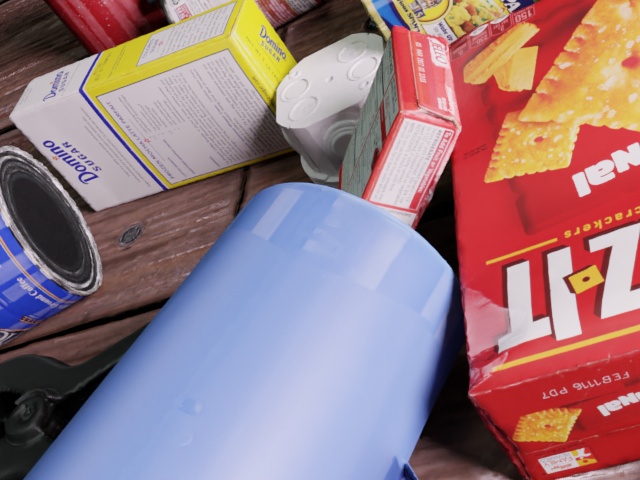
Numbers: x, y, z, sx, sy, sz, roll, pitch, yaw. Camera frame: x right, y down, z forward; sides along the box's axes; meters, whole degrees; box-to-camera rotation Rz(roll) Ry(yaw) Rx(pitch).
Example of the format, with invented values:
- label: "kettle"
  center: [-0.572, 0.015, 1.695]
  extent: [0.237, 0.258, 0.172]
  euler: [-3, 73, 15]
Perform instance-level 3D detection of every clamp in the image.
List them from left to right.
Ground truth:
- label: "clamp"
  center: [-0.138, 0.105, 0.543]
  extent: [0.210, 0.036, 0.164]
  euler: [-14, 42, 24]

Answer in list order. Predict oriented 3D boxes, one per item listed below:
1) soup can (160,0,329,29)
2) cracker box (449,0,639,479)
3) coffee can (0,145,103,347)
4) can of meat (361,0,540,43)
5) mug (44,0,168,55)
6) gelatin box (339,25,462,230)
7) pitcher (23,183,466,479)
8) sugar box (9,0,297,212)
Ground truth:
- label: "soup can"
  center: [-0.053, -0.174, 0.748]
  extent: [0.102, 0.068, 0.068]
  euler: [-27, 37, 16]
- label: "cracker box"
  center: [0.137, -0.028, 0.424]
  extent: [0.164, 0.072, 0.213]
  euler: [-21, 40, 23]
- label: "coffee can"
  center: [-0.219, 0.022, 0.645]
  extent: [0.140, 0.102, 0.103]
  euler: [-30, 37, 10]
- label: "can of meat"
  center: [0.078, -0.125, 0.557]
  extent: [0.084, 0.102, 0.057]
  euler: [-21, 40, 25]
- label: "mug"
  center: [-0.179, -0.196, 0.866]
  extent: [0.117, 0.081, 0.093]
  euler: [8, 56, 44]
- label: "gelatin box"
  center: [0.034, -0.041, 0.486]
  extent: [0.073, 0.030, 0.089]
  euler: [-89, 16, -51]
- label: "pitcher"
  center: [-0.031, 0.102, 0.392]
  extent: [0.145, 0.149, 0.242]
  euler: [-11, 39, 53]
- label: "sugar box"
  center: [-0.095, -0.079, 0.659]
  extent: [0.176, 0.093, 0.048]
  euler: [-11, 43, 31]
